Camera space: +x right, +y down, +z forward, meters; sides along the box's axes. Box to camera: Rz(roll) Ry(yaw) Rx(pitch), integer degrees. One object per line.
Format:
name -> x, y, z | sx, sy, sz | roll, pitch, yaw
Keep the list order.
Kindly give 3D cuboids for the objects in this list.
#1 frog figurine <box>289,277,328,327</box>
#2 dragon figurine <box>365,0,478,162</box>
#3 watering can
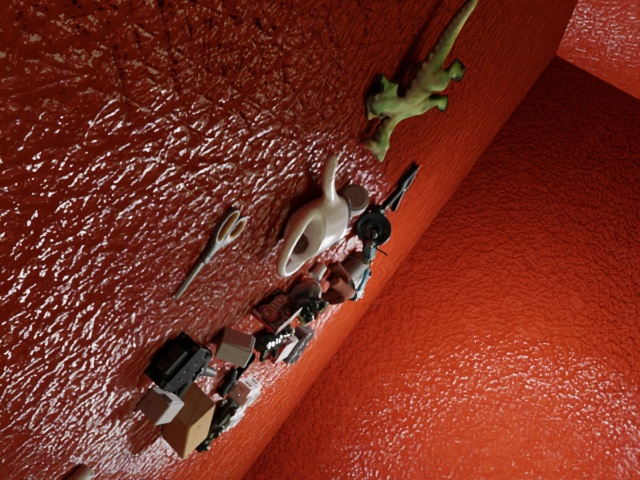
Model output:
frog figurine -> -0.048, 0.175, 1.608 | 0.162, 0.122, 0.135 | -108, -143, -64
dragon figurine -> 0.203, -0.349, 1.164 | 0.246, 0.123, 0.400 | -31, 152, -37
watering can -> 0.004, -0.060, 1.183 | 0.227, 0.105, 0.341 | -29, 151, -58
